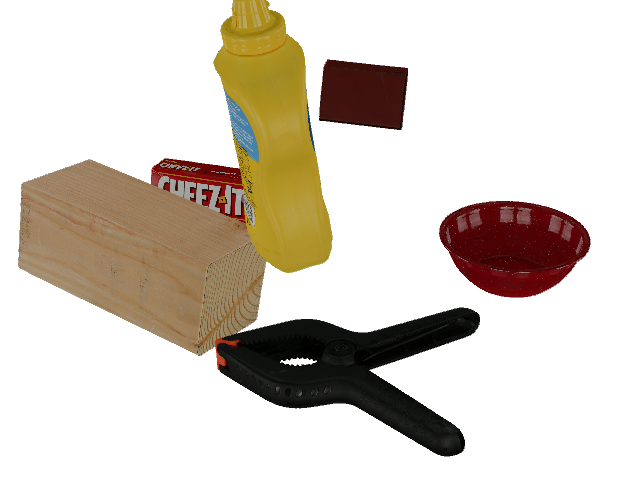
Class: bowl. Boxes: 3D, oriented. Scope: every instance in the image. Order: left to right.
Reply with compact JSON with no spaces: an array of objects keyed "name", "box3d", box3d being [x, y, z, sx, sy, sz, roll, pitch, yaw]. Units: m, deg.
[{"name":"bowl","box3d":[0.209,0.016,1.163,0.162,0.055,0.162,-1,29,0]}]

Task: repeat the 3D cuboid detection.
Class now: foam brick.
[{"name":"foam brick","box3d":[0.040,-0.134,0.981,0.078,0.051,0.053,7,17,5]}]

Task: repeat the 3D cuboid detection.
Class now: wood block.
[{"name":"wood block","box3d":[-0.159,0.010,0.941,0.206,0.090,0.090,22,28,25]}]

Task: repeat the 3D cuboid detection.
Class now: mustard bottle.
[{"name":"mustard bottle","box3d":[-0.034,-0.078,0.716,0.058,0.191,0.096,-16,38,-8]}]

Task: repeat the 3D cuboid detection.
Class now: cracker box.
[{"name":"cracker box","box3d":[-0.175,-0.004,1.609,0.164,0.214,0.072,8,19,8]}]

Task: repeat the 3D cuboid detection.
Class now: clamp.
[{"name":"clamp","box3d":[0.024,0.093,0.832,0.210,0.036,0.164,8,31,17]}]
